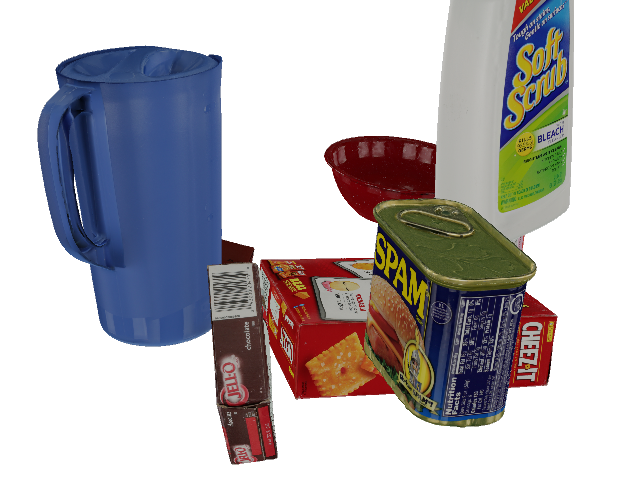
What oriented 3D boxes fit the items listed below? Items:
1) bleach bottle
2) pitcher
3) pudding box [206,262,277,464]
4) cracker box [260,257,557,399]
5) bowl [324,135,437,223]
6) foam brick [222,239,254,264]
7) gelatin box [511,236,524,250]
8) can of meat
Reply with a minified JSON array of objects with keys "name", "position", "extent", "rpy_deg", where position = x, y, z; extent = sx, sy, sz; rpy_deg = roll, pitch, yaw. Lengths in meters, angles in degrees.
[{"name":"bleach bottle","position":[0.118,-0.126,0.690],"extent":[0.102,0.251,0.068],"rpy_deg":[-22,33,-29]},{"name":"pitcher","position":[-0.150,-0.034,0.895],"extent":[0.149,0.243,0.145],"rpy_deg":[-5,22,-10]},{"name":"pudding box","position":[-0.054,0.085,0.737],"extent":[0.039,0.113,0.090],"rpy_deg":[-4,-36,-2]},{"name":"cracker box","position":[0.065,0.070,0.903],"extent":[0.213,0.072,0.164],"rpy_deg":[0,17,-14]},{"name":"bowl","position":[0.082,-0.056,1.097],"extent":[0.162,0.055,0.162],"rpy_deg":[5,24,-3]},{"name":"foam brick","position":[-0.116,0.031,1.142],"extent":[0.078,0.051,0.053],"rpy_deg":[16,30,1]},{"name":"gelatin box","position":[0.203,0.006,1.259],"extent":[0.030,0.089,0.073],"rpy_deg":[-16,32,-29]},{"name":"can of meat","position":[0.061,0.035,0.548],"extent":[0.057,0.084,0.102],"rpy_deg":[-3,24,-18]}]
